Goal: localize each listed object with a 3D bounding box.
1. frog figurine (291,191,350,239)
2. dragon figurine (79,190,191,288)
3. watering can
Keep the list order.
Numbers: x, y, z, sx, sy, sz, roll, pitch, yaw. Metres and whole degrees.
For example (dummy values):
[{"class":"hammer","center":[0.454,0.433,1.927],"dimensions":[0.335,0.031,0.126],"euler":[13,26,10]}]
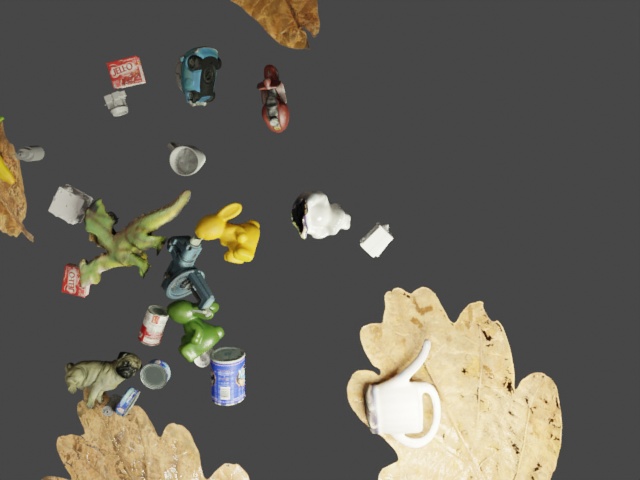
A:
[{"class":"frog figurine","center":[0.004,-0.074,1.462],"dimensions":[0.160,0.122,0.137],"euler":[-7,93,-32]},{"class":"dragon figurine","center":[-0.557,-0.024,1.463],"dimensions":[0.242,0.123,0.407],"euler":[30,101,-9]},{"class":"watering can","center":[0.241,0.458,1.527],"dimensions":[0.224,0.105,0.344],"euler":[-4,101,5]}]
